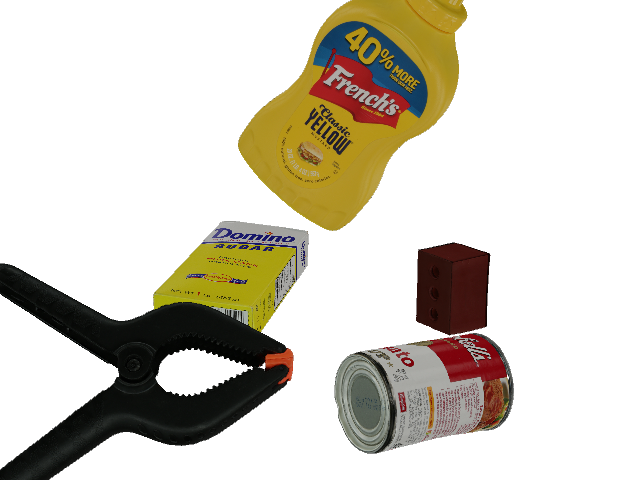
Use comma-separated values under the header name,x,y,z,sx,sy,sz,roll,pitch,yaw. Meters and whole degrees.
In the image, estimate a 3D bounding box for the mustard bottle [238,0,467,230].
name,x,y,z,sx,sy,sz,roll,pitch,yaw
mustard bottle,0.033,-0.101,0.694,0.192,0.096,0.058,-49,-5,30

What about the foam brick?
name,x,y,z,sx,sy,sz,roll,pitch,yaw
foam brick,0.130,0.047,1.053,0.051,0.078,0.053,-12,20,-34

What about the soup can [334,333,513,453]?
name,x,y,z,sx,sy,sz,roll,pitch,yaw
soup can,0.069,0.102,0.716,0.102,0.068,0.069,-5,3,-32

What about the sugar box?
name,x,y,z,sx,sy,sz,roll,pitch,yaw
sugar box,-0.078,0.034,0.986,0.093,0.048,0.176,7,27,12

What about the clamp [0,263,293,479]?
name,x,y,z,sx,sy,sz,roll,pitch,yaw
clamp,-0.124,0.077,0.686,0.210,0.164,0.036,-9,-25,-7
